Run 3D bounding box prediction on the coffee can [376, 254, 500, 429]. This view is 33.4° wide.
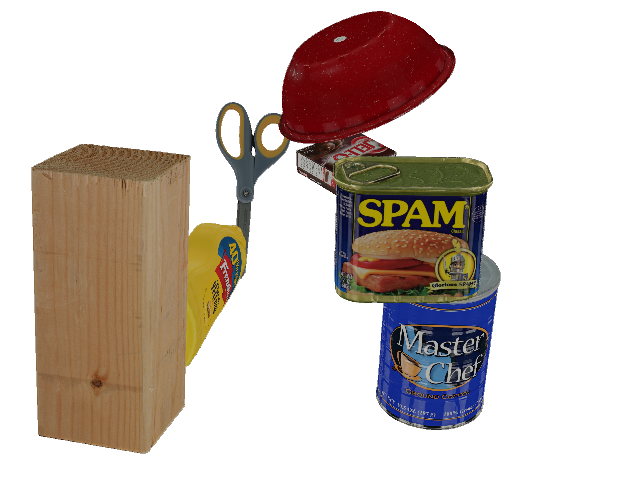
[{"bbox_3d":[0.106,0.086,0.979,0.103,0.140,0.103,2,27,-1],"label":"coffee can"}]

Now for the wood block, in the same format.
[{"bbox_3d":[-0.154,0.041,0.795,0.091,0.206,0.090,7,18,11],"label":"wood block"}]

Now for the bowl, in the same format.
[{"bbox_3d":[0.028,-0.147,0.898,0.162,0.055,0.162,-21,27,11],"label":"bowl"}]

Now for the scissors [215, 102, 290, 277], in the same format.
[{"bbox_3d":[-0.069,-0.063,1.223,0.096,0.202,0.016,-11,-7,-14],"label":"scissors"}]

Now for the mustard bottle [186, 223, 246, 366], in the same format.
[{"bbox_3d":[-0.119,0.037,1.087,0.058,0.096,0.191,6,31,14],"label":"mustard bottle"}]

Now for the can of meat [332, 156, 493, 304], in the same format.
[{"bbox_3d":[0.058,-0.007,0.701,0.102,0.084,0.057,1,24,0],"label":"can of meat"}]

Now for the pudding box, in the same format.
[{"bbox_3d":[0.036,-0.110,1.491,0.113,0.039,0.090,-26,41,-33],"label":"pudding box"}]
